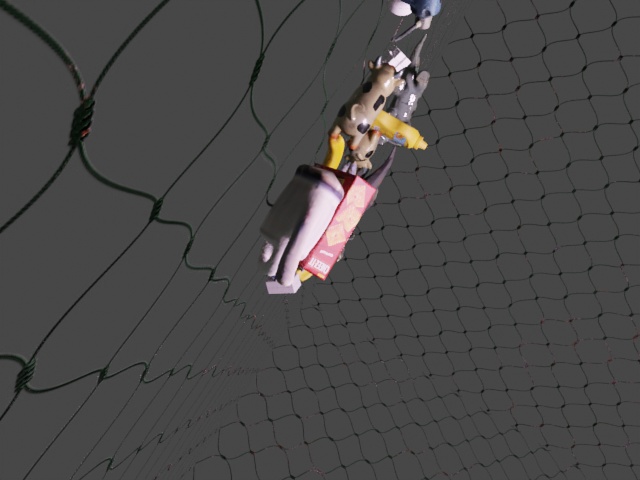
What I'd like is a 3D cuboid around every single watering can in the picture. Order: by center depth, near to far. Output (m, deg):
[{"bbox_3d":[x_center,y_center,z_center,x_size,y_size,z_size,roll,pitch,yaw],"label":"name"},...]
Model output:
[{"bbox_3d":[-0.036,-0.028,0.916,0.225,0.103,0.349,-58,-167,-2],"label":"watering can"}]

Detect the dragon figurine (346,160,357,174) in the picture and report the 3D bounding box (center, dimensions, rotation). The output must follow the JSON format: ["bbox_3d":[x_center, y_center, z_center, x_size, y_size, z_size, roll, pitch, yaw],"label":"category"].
[{"bbox_3d":[0.004,-0.074,1.475,0.405,0.122,0.247,-59,-168,19],"label":"dragon figurine"}]

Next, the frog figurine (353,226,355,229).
[{"bbox_3d":[0.026,-0.044,1.849,0.158,0.121,0.140,-14,-139,43],"label":"frog figurine"}]
